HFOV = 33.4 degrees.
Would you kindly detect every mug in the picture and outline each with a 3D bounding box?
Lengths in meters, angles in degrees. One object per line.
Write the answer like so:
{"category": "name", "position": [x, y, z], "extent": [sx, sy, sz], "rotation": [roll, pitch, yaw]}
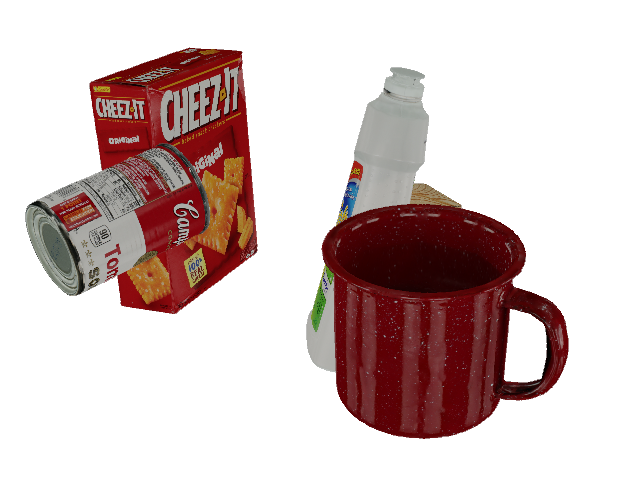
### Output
{"category": "mug", "position": [0.058, 0.041, 0.500], "extent": [0.117, 0.081, 0.093], "rotation": [12, 30, 24]}

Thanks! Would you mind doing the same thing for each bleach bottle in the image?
{"category": "bleach bottle", "position": [0.043, -0.019, 0.878], "extent": [0.068, 0.251, 0.102], "rotation": [10, 22, -5]}

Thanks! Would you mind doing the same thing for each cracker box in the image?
{"category": "cracker box", "position": [-0.129, -0.061, 1.008], "extent": [0.072, 0.214, 0.164], "rotation": [7, 23, 25]}

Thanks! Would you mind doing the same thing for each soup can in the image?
{"category": "soup can", "position": [-0.133, -0.015, 0.705], "extent": [0.102, 0.068, 0.069], "rotation": [-29, 16, -31]}

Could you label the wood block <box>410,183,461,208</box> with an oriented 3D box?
{"category": "wood block", "position": [0.076, 0.052, 1.099], "extent": [0.090, 0.206, 0.091], "rotation": [-1, 18, -20]}
